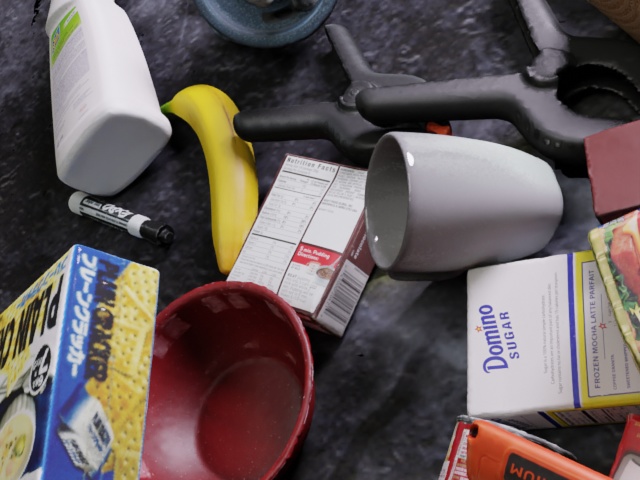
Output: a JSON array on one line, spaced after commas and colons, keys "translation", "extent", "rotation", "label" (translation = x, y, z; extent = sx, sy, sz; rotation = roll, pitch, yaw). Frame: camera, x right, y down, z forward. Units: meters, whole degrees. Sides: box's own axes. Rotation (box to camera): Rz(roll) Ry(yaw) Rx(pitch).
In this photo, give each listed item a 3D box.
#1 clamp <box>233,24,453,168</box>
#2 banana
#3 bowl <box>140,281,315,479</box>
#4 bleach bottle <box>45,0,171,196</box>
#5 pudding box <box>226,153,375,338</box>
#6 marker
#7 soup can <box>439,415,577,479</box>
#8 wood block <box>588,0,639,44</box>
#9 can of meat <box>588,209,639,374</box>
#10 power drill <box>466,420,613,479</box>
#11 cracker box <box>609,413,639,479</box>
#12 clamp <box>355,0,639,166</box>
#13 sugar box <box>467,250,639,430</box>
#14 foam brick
[{"translation": [0.031, -0.101, 0.763], "extent": [0.172, 0.039, 0.120], "rotation": [19, 68, 31], "label": "clamp"}, {"translation": [-0.078, -0.062, 0.821], "extent": [0.070, 0.037, 0.198], "rotation": [-59, 39, 33], "label": "banana"}, {"translation": [-0.061, 0.111, 0.701], "extent": [0.162, 0.055, 0.162], "rotation": [-16, 58, 26], "label": "bowl"}, {"translation": [-0.194, -0.161, 0.925], "extent": [0.103, 0.068, 0.251], "rotation": [-43, 46, 30], "label": "bleach bottle"}, {"translation": [-0.005, 0.001, 0.734], "extent": [0.090, 0.039, 0.113], "rotation": [15, 73, 40], "label": "pudding box"}, {"translation": [-0.159, -0.017, 0.859], "extent": [0.121, 0.020, 0.020], "rotation": [19, 77, 39], "label": "marker"}, {"translation": [0.089, 0.153, 0.570], "extent": [0.069, 0.068, 0.102], "rotation": [11, 73, 37], "label": "soup can"}, {"translation": [0.252, -0.214, 0.629], "extent": [0.206, 0.090, 0.091], "rotation": [-46, 73, 4], "label": "wood block"}, {"translation": [0.187, 0.022, 0.518], "extent": [0.084, 0.057, 0.102], "rotation": [-26, 48, 22], "label": "can of meat"}, {"translation": [0.070, 0.183, 0.488], "extent": [0.185, 0.057, 0.187], "rotation": [19, 82, 41], "label": "power drill"}, {"translation": [0.189, 0.204, 0.472], "extent": [0.164, 0.072, 0.213], "rotation": [13, 76, 39], "label": "cracker box"}, {"translation": [0.135, -0.096, 0.678], "extent": [0.164, 0.036, 0.210], "rotation": [-42, 54, -12], "label": "clamp"}, {"translation": [0.169, 0.051, 0.585], "extent": [0.176, 0.048, 0.093], "rotation": [-11, 62, 31], "label": "sugar box"}, {"translation": [0.185, -0.025, 0.596], "extent": [0.051, 0.078, 0.053], "rotation": [-14, 59, 25], "label": "foam brick"}]
